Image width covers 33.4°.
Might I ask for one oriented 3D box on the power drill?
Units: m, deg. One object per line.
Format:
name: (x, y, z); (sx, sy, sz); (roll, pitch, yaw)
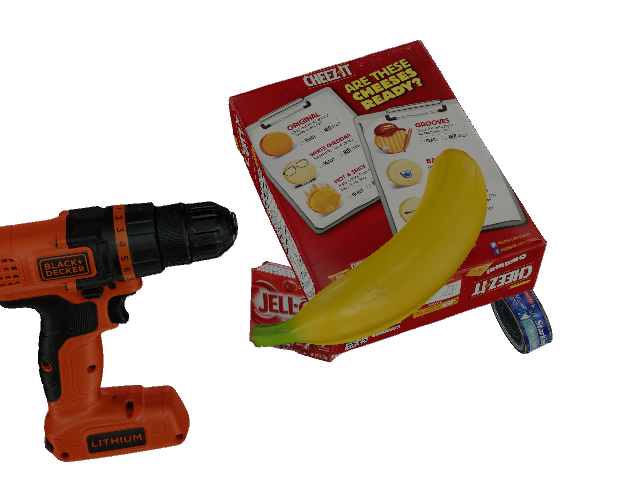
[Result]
power drill: (-0.143, 0.062, 0.765); (0.184, 0.188, 0.057); (-7, 26, -4)

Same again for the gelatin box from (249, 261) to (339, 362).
gelatin box: (-0.022, 0.065, 0.976); (0.089, 0.073, 0.030); (12, 20, 26)

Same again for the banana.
banana: (0.047, 0.000, 0.573); (0.070, 0.037, 0.197); (19, 41, 32)

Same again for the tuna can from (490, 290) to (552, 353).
tuna can: (0.222, 0.083, 1.192); (0.033, 0.086, 0.086); (-26, 3, -6)

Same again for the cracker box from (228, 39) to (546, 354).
cracker box: (0.044, -0.036, 0.799); (0.164, 0.214, 0.072); (-18, -34, -11)
